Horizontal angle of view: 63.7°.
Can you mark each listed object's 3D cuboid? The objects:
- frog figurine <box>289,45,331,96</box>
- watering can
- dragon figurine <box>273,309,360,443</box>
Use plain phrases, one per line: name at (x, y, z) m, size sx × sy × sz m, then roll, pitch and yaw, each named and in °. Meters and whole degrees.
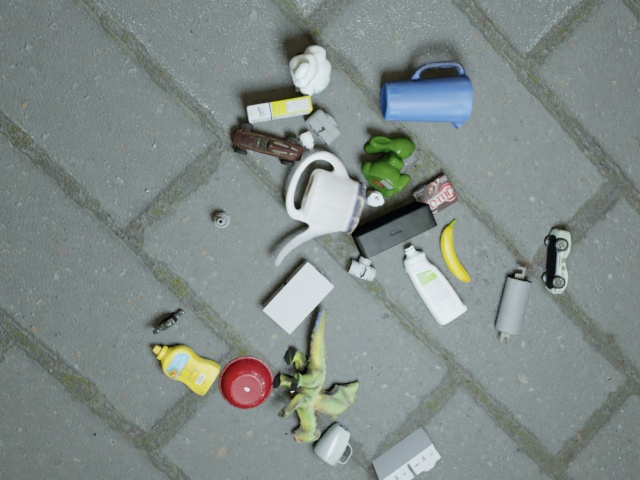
frog figurine at (-0.023, -0.463, 1.396) m, size 0.122 × 0.160 × 0.137 m, roll 21°, pitch 93°, yaw -10°
watering can at (0.004, -0.073, 1.458) m, size 0.224 × 0.104 × 0.347 m, roll 16°, pitch 92°, yaw -9°
dragon figurine at (0.008, 0.421, 1.521) m, size 0.241 × 0.123 × 0.409 m, roll 26°, pitch 93°, yaw -26°
